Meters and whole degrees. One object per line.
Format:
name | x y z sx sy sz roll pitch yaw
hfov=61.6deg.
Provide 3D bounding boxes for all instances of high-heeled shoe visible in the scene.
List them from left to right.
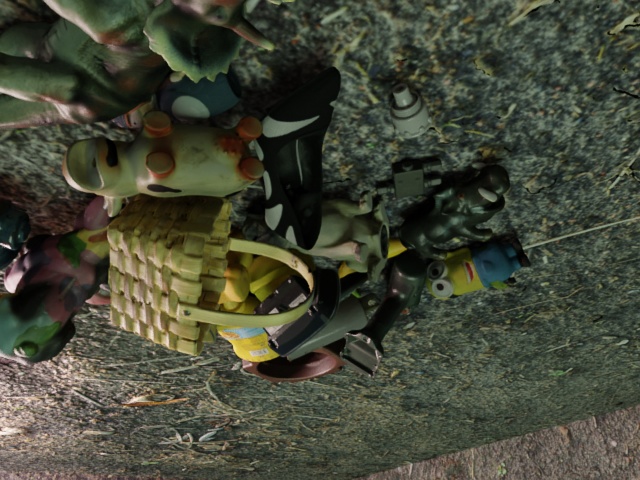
high-heeled shoe | -0.012 -0.079 0.628 0.086 0.145 0.249 -35 179 -32

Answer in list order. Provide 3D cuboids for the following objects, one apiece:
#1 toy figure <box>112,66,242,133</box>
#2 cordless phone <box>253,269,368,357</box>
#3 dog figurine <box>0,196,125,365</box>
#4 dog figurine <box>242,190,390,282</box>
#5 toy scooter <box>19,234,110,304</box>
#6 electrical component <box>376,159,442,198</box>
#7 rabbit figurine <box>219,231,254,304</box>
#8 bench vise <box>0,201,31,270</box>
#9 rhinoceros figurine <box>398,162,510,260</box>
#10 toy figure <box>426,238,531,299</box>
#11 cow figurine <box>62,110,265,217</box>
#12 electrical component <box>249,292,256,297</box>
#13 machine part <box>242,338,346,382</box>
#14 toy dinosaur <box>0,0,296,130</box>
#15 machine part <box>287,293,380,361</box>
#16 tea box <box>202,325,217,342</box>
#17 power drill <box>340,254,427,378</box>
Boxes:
toy figure | -0.162 -0.149 0.578 0.155 0.058 0.064 -14 116 15
cordless phone | 0.000 0.096 0.849 0.146 0.089 0.184 -43 167 34
dog figurine | -0.321 0.039 0.701 0.219 0.192 0.108 -37 122 17
dog figurine | -0.002 -0.006 0.810 0.191 0.121 0.172 1 155 24
toy scooter | -0.396 0.058 0.849 0.135 0.075 0.183 -28 138 31
electrical component | 0.123 -0.087 0.751 0.094 0.021 0.063 -9 147 8
rabbit figurine | -0.191 0.006 0.792 0.163 0.122 0.173 -4 135 15
bench vise | -0.495 -0.001 0.699 0.224 0.129 0.240 7 140 -18
rhinoceros figurine | 0.199 -0.044 0.794 0.112 0.073 0.190 28 137 -26
toy figure | 0.274 0.055 0.947 0.180 0.082 0.089 -22 142 19
cow figurine | -0.168 -0.080 0.573 0.195 0.085 0.127 -4 166 -25
electrical component | -0.133 0.068 0.917 0.045 0.078 0.102 -43 143 11
machine part | -0.054 0.237 1.176 0.201 0.087 0.201 -20 144 20
toy dinosaur | -0.201 -0.172 0.488 0.405 0.131 0.192 -23 144 36
machine part | 0.003 0.165 1.034 0.243 0.079 0.079 -23 149 -8
tea box | -0.231 0.122 0.908 0.098 0.068 0.170 6 -179 -16
power drill | 0.123 0.144 0.970 0.086 0.207 0.231 34 147 20
